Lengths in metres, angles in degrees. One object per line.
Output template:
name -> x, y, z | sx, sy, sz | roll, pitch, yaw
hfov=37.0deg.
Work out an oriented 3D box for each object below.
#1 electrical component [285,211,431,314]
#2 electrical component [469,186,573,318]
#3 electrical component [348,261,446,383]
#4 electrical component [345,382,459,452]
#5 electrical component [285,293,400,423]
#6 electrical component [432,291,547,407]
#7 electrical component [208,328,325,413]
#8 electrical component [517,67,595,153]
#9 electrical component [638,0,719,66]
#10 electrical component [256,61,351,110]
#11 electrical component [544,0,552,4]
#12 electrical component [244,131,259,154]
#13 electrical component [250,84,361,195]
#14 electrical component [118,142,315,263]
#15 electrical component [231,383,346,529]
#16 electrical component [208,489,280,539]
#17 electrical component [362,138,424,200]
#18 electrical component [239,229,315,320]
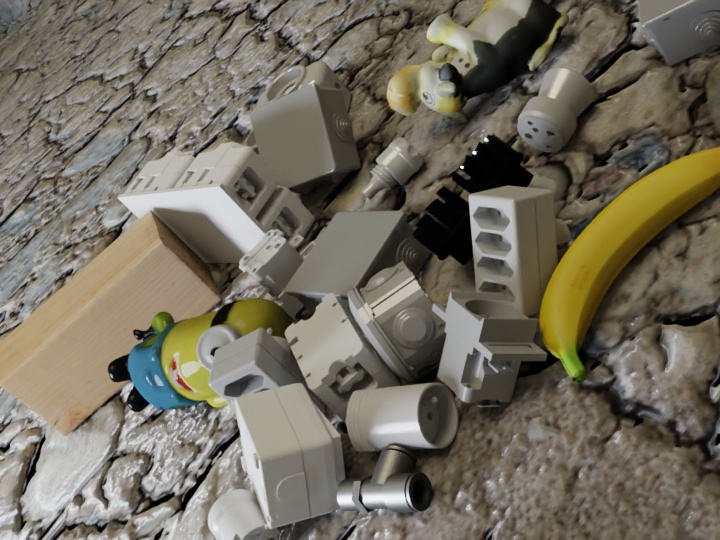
electrical component -> 0.000, 0.000, 0.882 | 0.100, 0.048, 0.099 | 3, 53, 51
electrical component -> 0.122, -0.017, 0.749 | 0.076, 0.083, 0.047 | -14, 15, -32
electrical component -> 0.031, 0.037, 0.773 | 0.051, 0.080, 0.080 | -35, 31, 3
electrical component -> 0.022, 0.102, 0.735 | 0.081, 0.043, 0.043 | -12, 42, 42
electrical component -> -0.012, 0.068, 0.803 | 0.050, 0.055, 0.089 | -40, 30, 4
electrical component -> 0.081, 0.052, 0.707 | 0.081, 0.042, 0.063 | -137, 53, -58
electrical component -> -0.068, 0.077, 0.830 | 0.047, 0.083, 0.075 | -27, 34, 24
electrical component -> 0.157, -0.129, 0.867 | 0.045, 0.045, 0.055 | 4, 54, 51
electrical component -> 0.269, -0.216, 0.844 | 0.100, 0.048, 0.099 | -23, 35, 29
electrical component -> -0.066, -0.183, 1.177 | 0.095, 0.059, 0.053 | -24, 35, 28
electrical component -> 0.161, -0.264, 1.036 | 0.062, 0.048, 0.048 | -49, 30, 8
electrical component -> -0.088, -0.125, 1.133 | 0.045, 0.055, 0.045 | -29, 34, 22
electrical component -> -0.053, -0.128, 1.063 | 0.100, 0.099, 0.048 | -17, -5, 36
electrical component -> -0.142, -0.064, 1.070 | 0.186, 0.105, 0.060 | 0, 50, 49
electrical component -> -0.051, 0.125, 0.760 | 0.061, 0.061, 0.096 | -13, 27, -14
electrical component -> -0.080, 0.182, 0.756 | 0.040, 0.040, 0.046 | -47, 36, -7
electrical component -> 0.027, -0.089, 0.978 | 0.061, 0.035, 0.035 | -45, 30, 0
electrical component -> -0.068, 0.002, 0.944 | 0.081, 0.063, 0.042 | -46, 30, -6
